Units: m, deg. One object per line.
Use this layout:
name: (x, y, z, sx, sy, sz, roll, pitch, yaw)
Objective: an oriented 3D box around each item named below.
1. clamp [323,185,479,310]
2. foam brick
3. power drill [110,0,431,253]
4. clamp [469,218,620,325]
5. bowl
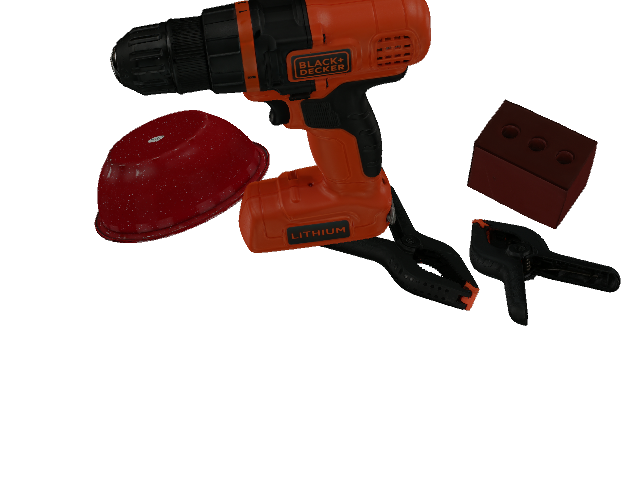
clamp: (0.089, 0.014, 1.245, 0.164, 0.036, 0.210, -22, 52, -39)
foam brick: (0.156, -0.056, 0.788, 0.078, 0.053, 0.051, 28, -31, 17)
power drill: (-0.024, -0.070, 0.665, 0.184, 0.057, 0.188, -7, -37, -1)
clamp: (0.213, 0.022, 1.066, 0.120, 0.039, 0.171, -8, 32, -15)
bowl: (-0.127, -0.064, 0.902, 0.162, 0.055, 0.162, -17, 28, 10)
